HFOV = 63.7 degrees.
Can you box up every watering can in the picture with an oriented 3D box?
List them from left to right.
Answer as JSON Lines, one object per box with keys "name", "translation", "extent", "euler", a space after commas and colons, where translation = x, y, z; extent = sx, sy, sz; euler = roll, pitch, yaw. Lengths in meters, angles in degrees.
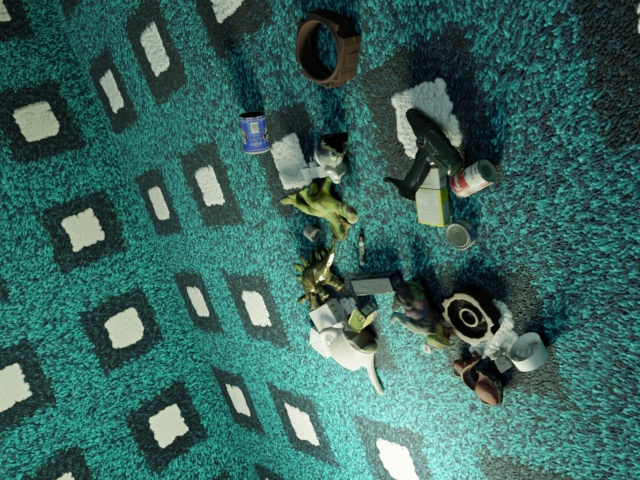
{"name": "watering can", "translation": [0.153, 0.445, 1.995], "extent": [0.349, 0.106, 0.219], "euler": [38, 135, 6]}

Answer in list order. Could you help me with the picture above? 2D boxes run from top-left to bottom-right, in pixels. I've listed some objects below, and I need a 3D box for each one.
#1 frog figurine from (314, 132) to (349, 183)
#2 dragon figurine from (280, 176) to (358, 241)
{"name": "frog figurine", "translation": [0.034, -0.266, 1.697], "extent": [0.156, 0.123, 0.140], "euler": [105, 160, -53]}
{"name": "dragon figurine", "translation": [0.006, -0.093, 1.855], "extent": [0.241, 0.124, 0.407], "euler": [59, 153, -8]}
